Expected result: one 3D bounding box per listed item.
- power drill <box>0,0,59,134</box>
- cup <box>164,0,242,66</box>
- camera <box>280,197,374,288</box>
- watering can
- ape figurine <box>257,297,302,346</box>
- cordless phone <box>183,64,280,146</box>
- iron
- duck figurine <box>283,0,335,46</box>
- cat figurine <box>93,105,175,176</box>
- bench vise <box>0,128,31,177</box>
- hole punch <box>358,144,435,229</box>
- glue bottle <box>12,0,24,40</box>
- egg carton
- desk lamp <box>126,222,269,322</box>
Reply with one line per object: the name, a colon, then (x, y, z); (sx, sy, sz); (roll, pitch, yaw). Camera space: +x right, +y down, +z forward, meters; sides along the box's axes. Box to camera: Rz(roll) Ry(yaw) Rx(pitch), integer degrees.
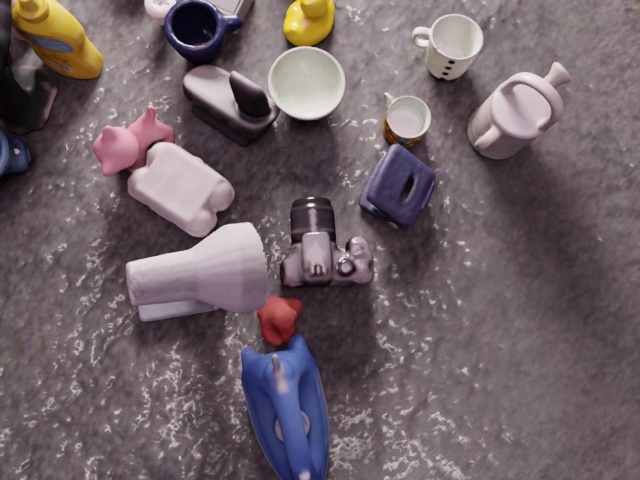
power drill: (-0.451, -0.242, 0.809); (0.075, 0.208, 0.230); (14, 81, -3)
cup: (-0.179, -0.320, 0.902); (0.118, 0.095, 0.092); (-14, 84, -7)
camera: (0.008, 0.003, 0.873); (0.143, 0.100, 0.137); (-3, 83, -6)
watering can: (0.310, -0.204, 0.881); (0.101, 0.194, 0.173); (26, 81, -1)
ape figurine: (-0.058, 0.116, 0.856); (0.078, 0.092, 0.076); (-38, 87, -9)
cordless phone: (-0.134, -0.225, 0.848); (0.147, 0.185, 0.094); (29, 81, -1)
iron: (-0.037, 0.271, 0.813); (0.118, 0.141, 0.258); (-15, 84, -7)
duck figurine: (-0.015, -0.371, 0.928); (0.077, 0.086, 0.104); (39, 81, 1)
cat figurine: (-0.286, -0.150, 0.858); (0.067, 0.117, 0.128); (41, 81, 1)
bench vise: (-0.532, -0.108, 0.778); (0.207, 0.219, 0.121); (-32, 86, -8)
hole punch: (0.127, -0.084, 0.901); (0.101, 0.091, 0.109); (26, 81, -1)
glue bottle: (-0.462, -0.367, 0.842); (0.037, 0.173, 0.078); (3, 82, -4)
egg carton: (-0.212, -0.079, 0.880); (0.150, 0.069, 0.107); (32, 81, 0)
desk lamp: (-0.173, 0.054, 0.793); (0.203, 0.213, 0.118); (-11, 83, -6)
